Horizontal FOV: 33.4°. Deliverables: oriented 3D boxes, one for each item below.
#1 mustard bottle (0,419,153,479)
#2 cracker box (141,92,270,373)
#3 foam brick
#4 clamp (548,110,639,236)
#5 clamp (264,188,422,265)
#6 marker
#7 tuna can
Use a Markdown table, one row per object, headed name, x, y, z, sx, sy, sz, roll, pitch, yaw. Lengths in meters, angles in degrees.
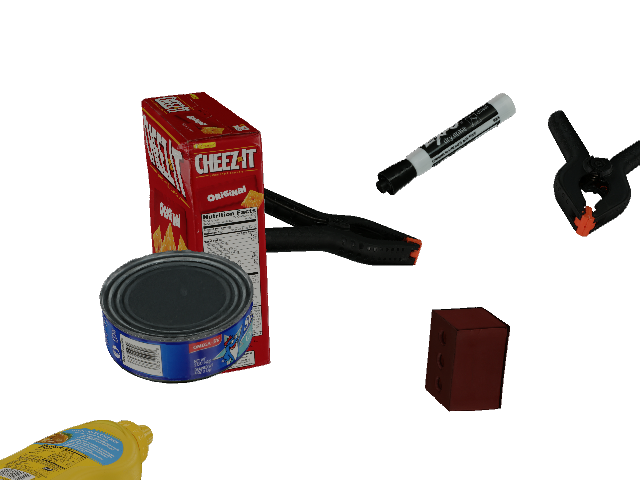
| name | x | y | z | sx | sy | sz | roll | pitch | yaw |
| --- | --- | --- | --- | --- | --- | --- | --- | --- | --- |
| mustard bottle | -0.200 | 0.188 | 0.853 | 0.096 | 0.058 | 0.191 | 6 | 15 | 29 |
| cracker box | -0.106 | -0.010 | 0.956 | 0.072 | 0.214 | 0.164 | -10 | 22 | -20 |
| foam brick | 0.126 | 0.102 | 0.925 | 0.051 | 0.078 | 0.053 | -3 | 17 | -20 |
| clamp | 0.283 | -0.077 | 1.134 | 0.120 | 0.039 | 0.171 | 18 | 46 | 20 |
| clamp | 0.011 | -0.005 | 1.186 | 0.210 | 0.036 | 0.164 | 15 | 20 | -5 |
| marker | 0.090 | -0.069 | 0.775 | 0.121 | 0.020 | 0.020 | -34 | 10 | -15 |
| tuna can | -0.080 | 0.042 | 0.605 | 0.086 | 0.034 | 0.086 | 1 | 33 | -1 |
